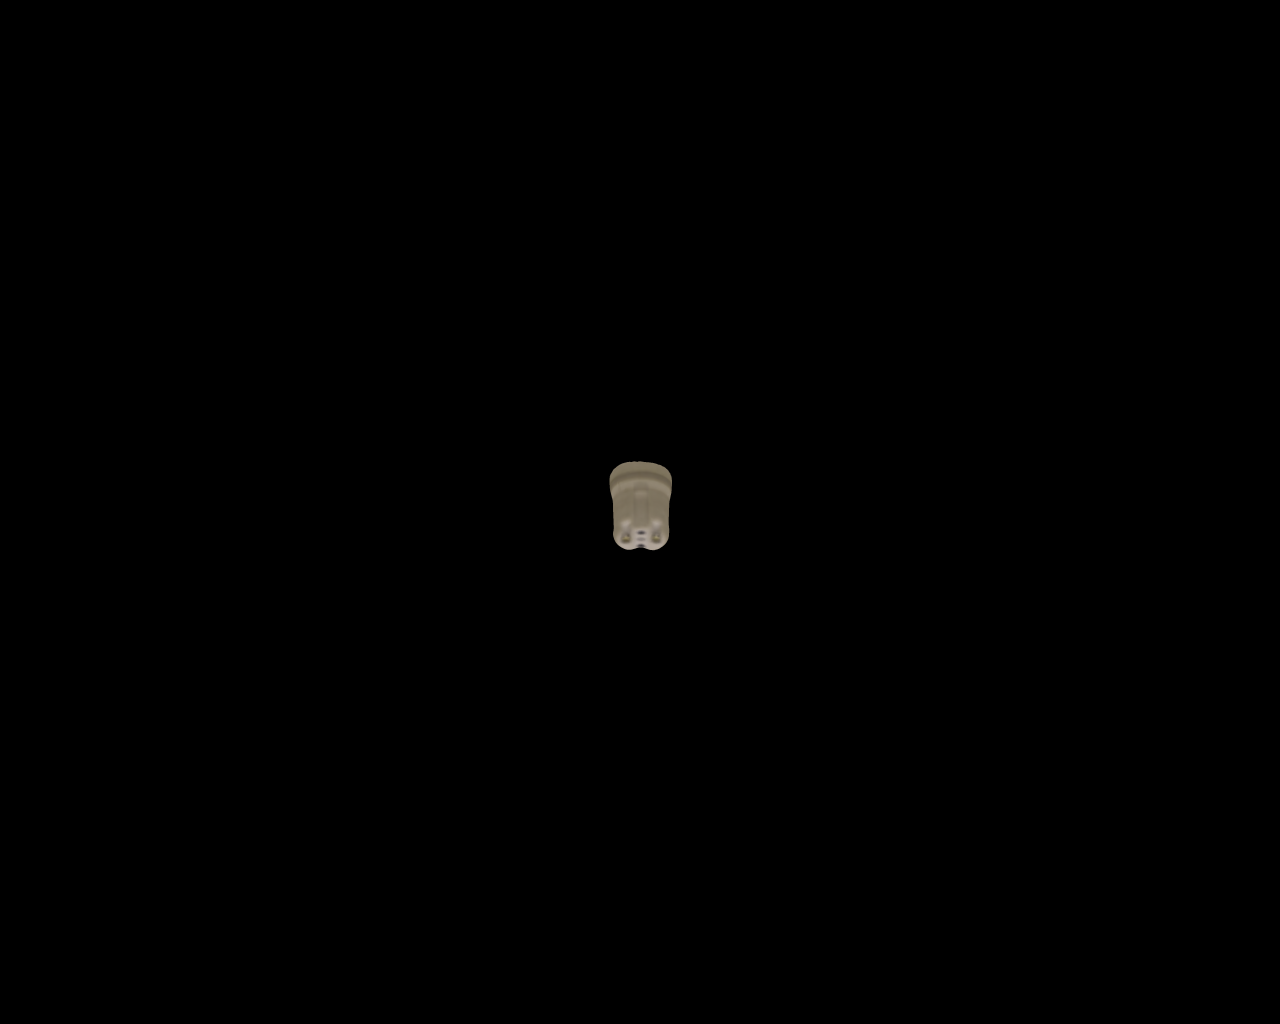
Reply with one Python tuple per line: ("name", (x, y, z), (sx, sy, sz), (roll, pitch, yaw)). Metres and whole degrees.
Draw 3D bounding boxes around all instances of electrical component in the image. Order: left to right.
("electrical component", (0.001, -0.003, 0.650), (0.040, 0.046, 0.040), (0, -28, 0))
